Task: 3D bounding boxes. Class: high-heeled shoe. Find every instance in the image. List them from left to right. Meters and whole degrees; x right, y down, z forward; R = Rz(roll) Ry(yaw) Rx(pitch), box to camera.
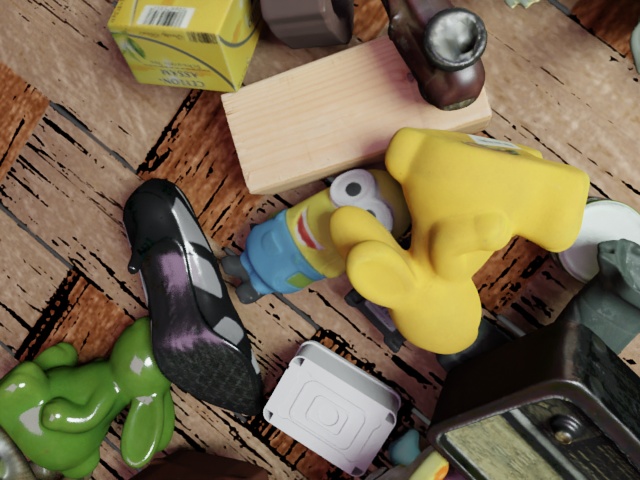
[{"bbox_3d":[-0.122,0.058,0.551,0.086,0.145,0.248,-20,120,12],"label":"high-heeled shoe"}]

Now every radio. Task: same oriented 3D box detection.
[{"bbox_3d":[0.204,0.173,0.390,0.229,0.073,0.131,44,129,-4],"label":"radio"}]

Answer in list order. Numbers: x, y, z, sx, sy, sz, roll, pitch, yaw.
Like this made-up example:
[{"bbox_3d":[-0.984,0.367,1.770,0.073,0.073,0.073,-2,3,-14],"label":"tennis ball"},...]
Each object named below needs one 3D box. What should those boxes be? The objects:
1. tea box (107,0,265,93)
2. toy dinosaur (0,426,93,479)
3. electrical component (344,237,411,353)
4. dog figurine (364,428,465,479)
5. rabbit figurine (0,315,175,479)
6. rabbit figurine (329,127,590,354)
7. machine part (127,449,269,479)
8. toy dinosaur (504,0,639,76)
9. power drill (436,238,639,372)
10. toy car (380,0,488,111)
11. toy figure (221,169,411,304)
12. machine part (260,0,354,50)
[{"bbox_3d":[-0.098,-0.215,0.462,0.098,0.068,0.169,10,64,11],"label":"tea box"},{"bbox_3d":[-0.278,0.389,0.537,0.105,0.198,0.471,-23,89,16],"label":"toy dinosaur"},{"bbox_3d":[0.089,0.038,0.486,0.119,0.048,0.075,-42,88,29],"label":"electrical component"},{"bbox_3d":[0.142,0.260,0.445,0.219,0.191,0.108,49,126,10],"label":"dog figurine"},{"bbox_3d":[-0.213,0.154,0.542,0.170,0.121,0.159,-34,84,-1],"label":"rabbit figurine"},{"bbox_3d":[0.092,0.010,0.398,0.162,0.122,0.173,3,115,-14],"label":"rabbit figurine"},{"bbox_3d":[-0.108,0.318,0.514,0.202,0.087,0.200,-7,95,35],"label":"machine part"},{"bbox_3d":[0.230,-0.219,0.389,0.405,0.192,0.131,44,134,11],"label":"toy dinosaur"},{"bbox_3d":[0.228,0.111,0.437,0.232,0.086,0.207,35,133,7],"label":"power drill"},{"bbox_3d":[0.053,-0.180,0.372,0.053,0.089,0.202,-28,86,9],"label":"toy car"},{"bbox_3d":[-0.003,-0.005,0.498,0.180,0.089,0.082,-31,102,22],"label":"toy figure"},{"bbox_3d":[-0.015,-0.242,0.431,0.056,0.179,0.179,-4,95,16],"label":"machine part"}]
